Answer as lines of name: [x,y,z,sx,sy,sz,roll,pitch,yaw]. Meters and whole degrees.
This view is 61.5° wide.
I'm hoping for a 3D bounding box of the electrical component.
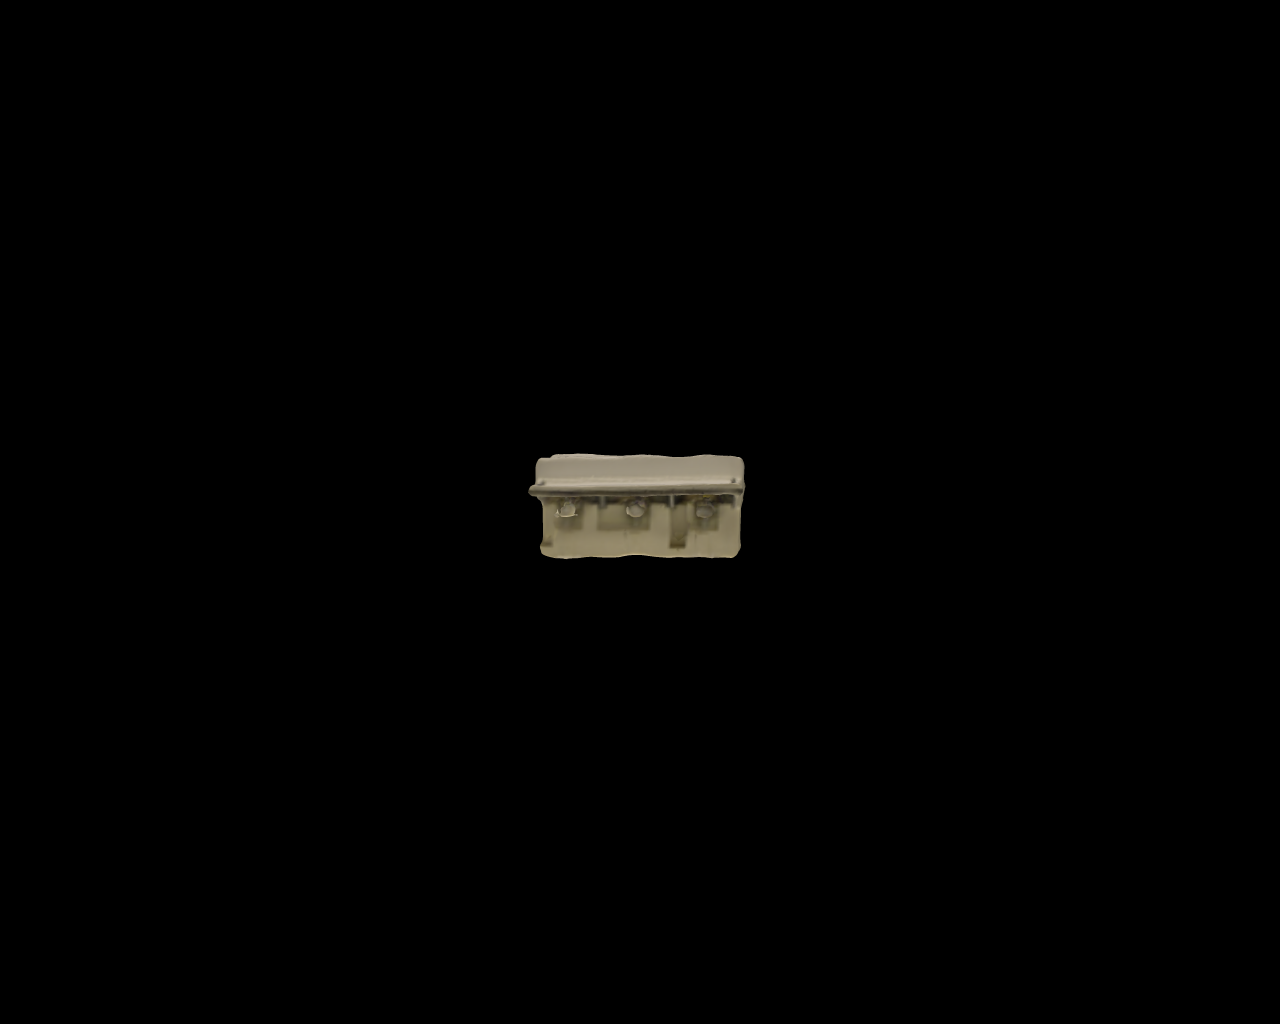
electrical component: [0.001,-0.003,0.650,0.121,0.063,0.079,0,4,7]
